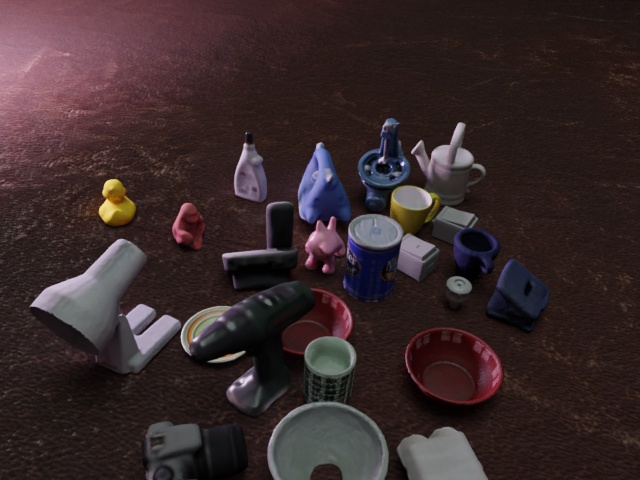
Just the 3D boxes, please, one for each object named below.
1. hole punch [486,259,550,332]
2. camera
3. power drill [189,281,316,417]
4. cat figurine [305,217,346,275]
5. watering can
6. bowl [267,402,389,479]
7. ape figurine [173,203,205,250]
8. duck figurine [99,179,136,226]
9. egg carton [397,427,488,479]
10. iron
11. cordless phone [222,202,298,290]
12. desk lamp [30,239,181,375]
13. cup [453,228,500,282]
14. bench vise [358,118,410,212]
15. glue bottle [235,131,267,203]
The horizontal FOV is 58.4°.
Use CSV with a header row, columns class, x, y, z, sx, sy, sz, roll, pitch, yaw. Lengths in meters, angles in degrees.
class,x,y,z,sx,sy,sz,roll,pitch,yaw
hole punch,0.384,0.102,1.093,0.100,0.091,0.109,22,42,21
camera,-0.167,0.307,0.782,0.137,0.101,0.143,-8,40,-15
power drill,-0.097,0.168,0.874,0.075,0.208,0.230,29,45,28
cat figurine,0.011,0.004,1.159,0.067,0.118,0.128,14,40,13
watering can,0.305,-0.187,1.361,0.173,0.194,0.101,4,39,0
bowl,0.010,0.317,0.806,0.167,0.075,0.167,3,39,-2
ape figurine,-0.274,-0.035,1.203,0.076,0.092,0.078,25,43,24
duck figurine,-0.449,-0.089,1.259,0.078,0.086,0.104,-8,40,-15
egg carton,0.177,0.337,0.800,0.107,0.069,0.150,-8,40,-15
iron,0.006,-0.149,1.330,0.119,0.141,0.258,-3,39,-8
cordless phone,-0.114,0.001,1.098,0.148,0.185,0.094,-6,40,-13
desk lamp,-0.334,0.116,0.914,0.117,0.214,0.203,20,41,19
cup,0.313,0.045,1.154,0.092,0.095,0.117,-5,40,-11
bench vise,0.149,-0.204,1.348,0.121,0.220,0.207,2,39,-2
glue bottle,-0.160,-0.171,1.316,0.078,0.173,0.037,19,41,18
